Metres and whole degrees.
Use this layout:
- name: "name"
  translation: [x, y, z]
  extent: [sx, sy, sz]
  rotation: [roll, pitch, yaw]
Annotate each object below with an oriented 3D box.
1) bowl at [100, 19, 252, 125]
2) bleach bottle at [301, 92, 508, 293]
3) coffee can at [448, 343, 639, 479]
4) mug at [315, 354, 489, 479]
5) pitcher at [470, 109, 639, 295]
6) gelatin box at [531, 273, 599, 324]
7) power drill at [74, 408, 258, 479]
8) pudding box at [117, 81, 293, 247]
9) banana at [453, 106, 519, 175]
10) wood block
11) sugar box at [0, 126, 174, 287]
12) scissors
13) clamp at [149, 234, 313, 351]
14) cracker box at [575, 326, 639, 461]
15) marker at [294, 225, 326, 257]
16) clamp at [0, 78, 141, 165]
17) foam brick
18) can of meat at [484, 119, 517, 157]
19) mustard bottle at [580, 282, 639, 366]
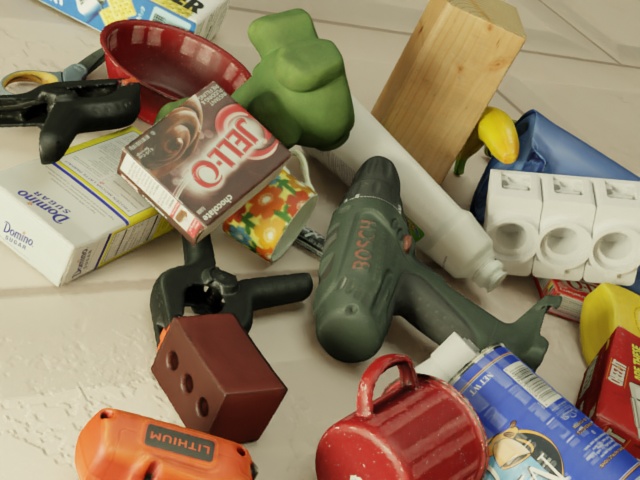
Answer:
- name: "bowl"
  translation: [-0.145, -0.152, 1.045]
  extent: [0.162, 0.055, 0.162]
  rotation: [21, 30, -13]
- name: "bleach bottle"
  translation: [0.083, -0.043, 1.043]
  extent: [0.251, 0.068, 0.102]
  rotation: [45, -7, 17]
- name: "coffee can"
  translation: [0.148, 0.156, 0.754]
  extent: [0.140, 0.103, 0.102]
  rotation: [41, 32, 23]
- name: "mug"
  translation: [0.050, 0.134, 0.705]
  extent: [0.093, 0.117, 0.081]
  rotation: [4, 16, 41]
- name: "pitcher"
  translation: [0.292, -0.028, 1.159]
  extent: [0.242, 0.145, 0.149]
  rotation: [29, 41, -6]
- name: "gelatin box"
  translation: [0.266, 0.054, 1.088]
  extent: [0.089, 0.030, 0.073]
  rotation: [19, 31, -15]
- name: "power drill"
  translation: [-0.101, 0.178, 0.563]
  extent: [0.184, 0.057, 0.187]
  rotation: [21, 33, -19]
- name: "pudding box"
  translation: [-0.091, -0.062, 0.844]
  extent: [0.090, 0.039, 0.113]
  rotation: [42, 56, 5]
- name: "banana"
  translation: [0.179, -0.110, 1.140]
  extent: [0.037, 0.069, 0.198]
  rotation: [-5, 0, -6]
- name: "wood block"
  translation: [0.122, -0.157, 1.121]
  extent: [0.090, 0.206, 0.090]
  rotation: [22, 30, -10]
- name: "sugar box"
  translation: [-0.175, -0.031, 0.841]
  extent: [0.093, 0.048, 0.175]
  rotation: [37, 34, 14]
- name: "scissors"
  translation: [-0.221, -0.146, 1.012]
  extent: [0.096, 0.016, 0.201]
  rotation: [36, 31, 12]
- name: "clamp"
  translation: [-0.070, 0.043, 0.819]
  extent: [0.120, 0.039, 0.171]
  rotation: [21, 32, -1]
- name: "cracker box"
  translation: [0.315, 0.184, 0.884]
  extent: [0.214, 0.072, 0.164]
  rotation: [31, 29, 8]
- name: "marker"
  translation: [-0.006, 0.001, 0.956]
  extent: [0.121, 0.020, 0.020]
  rotation: [31, 29, 5]
- name: "clamp"
  translation: [-0.210, -0.102, 0.873]
  extent: [0.165, 0.036, 0.209]
  rotation: [19, 24, 33]
- name: "foam brick"
  translation: [-0.070, 0.095, 0.722]
  extent: [0.051, 0.053, 0.078]
  rotation: [-1, 39, -41]
- name: "can of meat"
  translation: [0.263, -0.095, 1.296]
  extent: [0.101, 0.058, 0.084]
  rotation: [6, 38, -33]
- name: "mustard bottle"
  translation: [0.346, 0.111, 1.032]
  extent: [0.191, 0.058, 0.096]
  rotation: [19, 46, -17]
